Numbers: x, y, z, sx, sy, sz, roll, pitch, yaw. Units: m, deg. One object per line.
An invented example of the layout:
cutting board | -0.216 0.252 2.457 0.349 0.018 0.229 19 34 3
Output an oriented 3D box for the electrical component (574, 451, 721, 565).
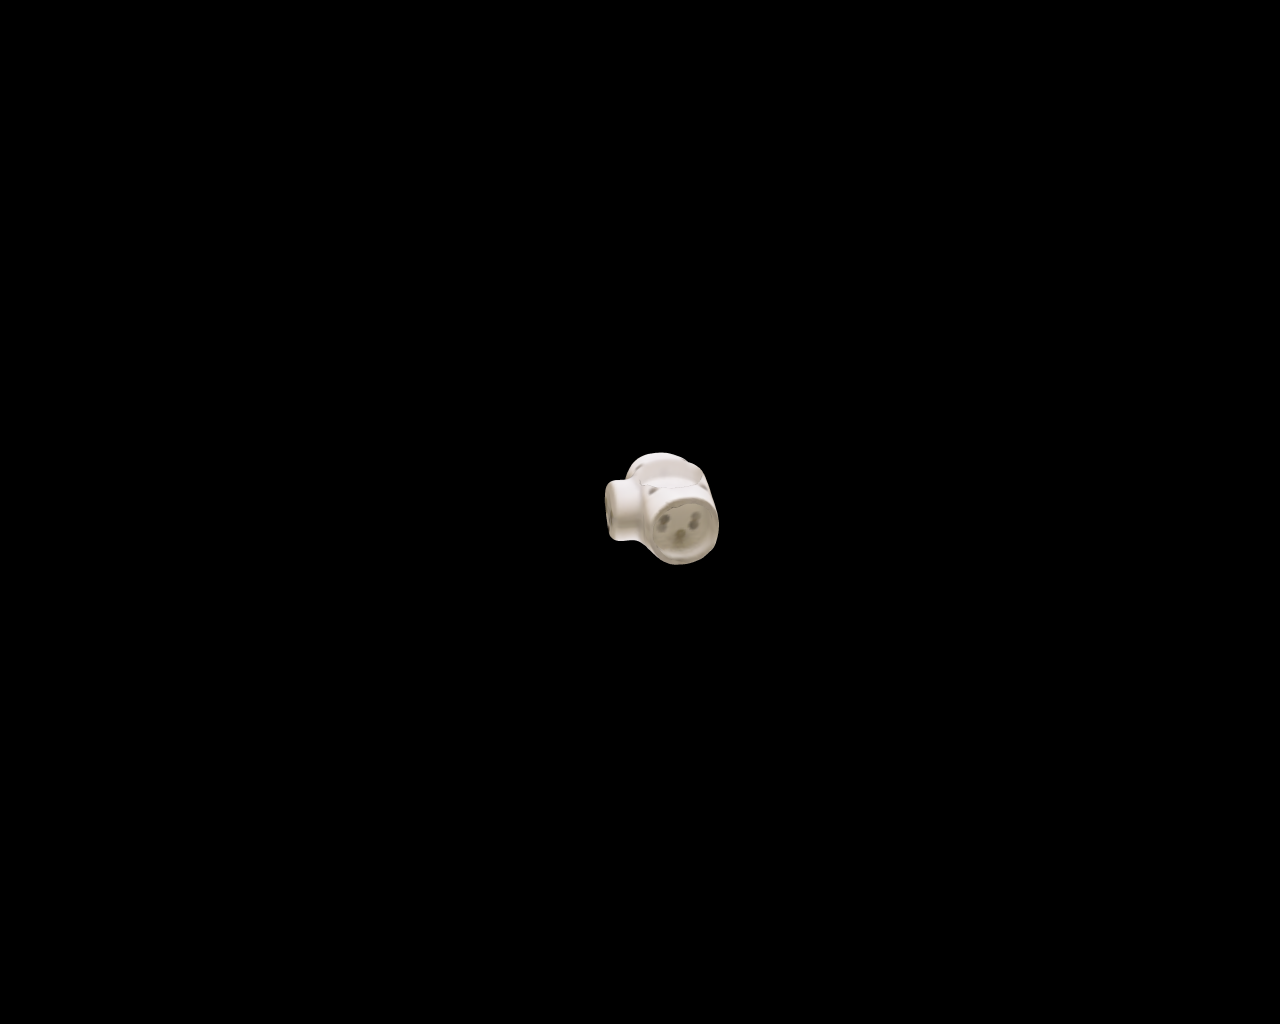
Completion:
electrical component | 0.001 -0.003 0.650 0.079 0.044 0.077 -5 25 -10
